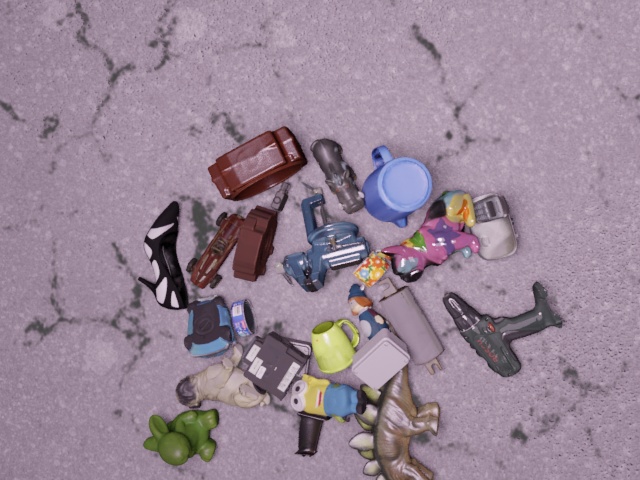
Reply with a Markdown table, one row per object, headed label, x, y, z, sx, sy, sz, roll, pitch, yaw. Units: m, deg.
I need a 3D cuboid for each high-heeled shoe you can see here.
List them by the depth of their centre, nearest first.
| label | x | y | z | sx | sy | sz | roll | pitch | yaw |
| --- | --- | --- | --- | --- | --- | --- | --- | --- | --- |
| high-heeled shoe | -0.347 | 0.043 | 1.290 | 0.145 | 0.086 | 0.248 | 26 | 101 | 9 |

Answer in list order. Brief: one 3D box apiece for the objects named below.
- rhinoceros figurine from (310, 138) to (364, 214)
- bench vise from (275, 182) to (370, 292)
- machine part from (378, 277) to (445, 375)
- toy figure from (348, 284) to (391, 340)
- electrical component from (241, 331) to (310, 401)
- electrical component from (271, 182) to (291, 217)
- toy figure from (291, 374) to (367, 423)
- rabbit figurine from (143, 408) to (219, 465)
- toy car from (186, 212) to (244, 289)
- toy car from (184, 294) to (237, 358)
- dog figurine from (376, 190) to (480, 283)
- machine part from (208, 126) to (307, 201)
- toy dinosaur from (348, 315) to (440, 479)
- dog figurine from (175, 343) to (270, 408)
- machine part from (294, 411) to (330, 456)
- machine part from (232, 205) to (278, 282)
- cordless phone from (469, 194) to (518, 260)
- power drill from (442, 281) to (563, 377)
| label | x | y | z | sx | sy | sz | roll | pitch | yaw |
| --- | --- | --- | --- | --- | --- | --- | --- | --- | --- |
| rhinoceros figurine | 0.045 | -0.148 | 1.232 | 0.073 | 0.112 | 0.190 | -27 | 79 | 4 |
| bench vise | -0.006 | -0.007 | 1.238 | 0.224 | 0.128 | 0.240 | -19 | 65 | 18 |
| machine part | 0.209 | 0.194 | 1.227 | 0.079 | 0.079 | 0.243 | -29 | 86 | 6 |
| toy figure | 0.108 | 0.168 | 1.229 | 0.064 | 0.058 | 0.154 | -43 | 69 | 24 |
| electrical component | -0.108 | 0.276 | 1.215 | 0.134 | 0.058 | 0.115 | 34 | 92 | 6 |
| electrical component | -0.096 | -0.092 | 1.270 | 0.021 | 0.063 | 0.094 | 25 | 94 | 6 |
| toy figure | 0.017 | 0.360 | 1.205 | 0.180 | 0.089 | 0.082 | -2 | 46 | 22 |
| rabbit figurine | -0.324 | 0.453 | 1.242 | 0.159 | 0.170 | 0.121 | 14 | 91 | 6 |
| toy car | -0.246 | 0.027 | 1.295 | 0.089 | 0.053 | 0.202 | 35 | 92 | 2 |
| toy car | -0.256 | 0.215 | 1.265 | 0.109 | 0.102 | 0.162 | -15 | 50 | -2 |
| dog figurine | 0.232 | -0.008 | 1.190 | 0.219 | 0.108 | 0.191 | -8 | 84 | -5 |
| machine part | -0.134 | -0.164 | 1.206 | 0.201 | 0.201 | 0.087 | -26 | 89 | 5 |
| toy dinosaur | 0.171 | 0.409 | 1.220 | 0.199 | 0.105 | 0.471 | 5 | 79 | 11 |
| dog figurine | -0.233 | 0.364 | 1.279 | 0.190 | 0.121 | 0.172 | -40 | 82 | 19 |
| machine part | -0.020 | 0.444 | 1.274 | 0.084 | 0.039 | 0.138 | 13 | 90 | 1 |
| machine part | -0.144 | 0.009 | 1.221 | 0.056 | 0.179 | 0.179 | 16 | 92 | 5 |
| cordless phone | 0.385 | -0.031 | 1.154 | 0.089 | 0.184 | 0.146 | -16 | 88 | 2 |
| power drill | 0.416 | 0.175 | 1.203 | 0.207 | 0.086 | 0.232 | -31 | 88 | 2 |
